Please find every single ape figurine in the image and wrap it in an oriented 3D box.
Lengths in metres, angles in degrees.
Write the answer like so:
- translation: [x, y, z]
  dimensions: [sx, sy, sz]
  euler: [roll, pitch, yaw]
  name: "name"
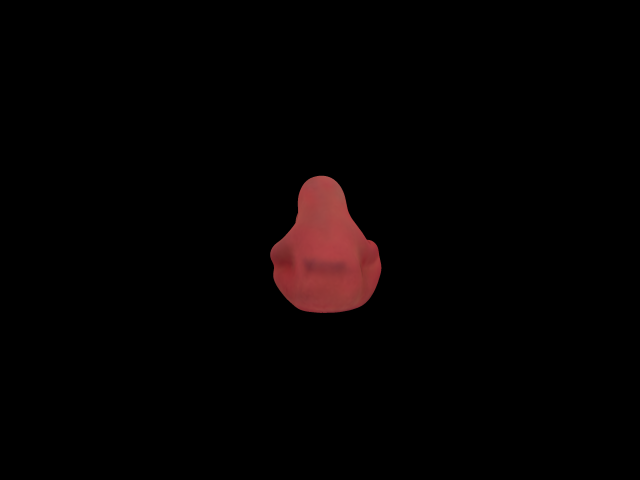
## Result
- translation: [0.004, 0.001, 0.400]
  dimensions: [0.077, 0.092, 0.076]
  euler: [1, 5, 8]
  name: "ape figurine"
